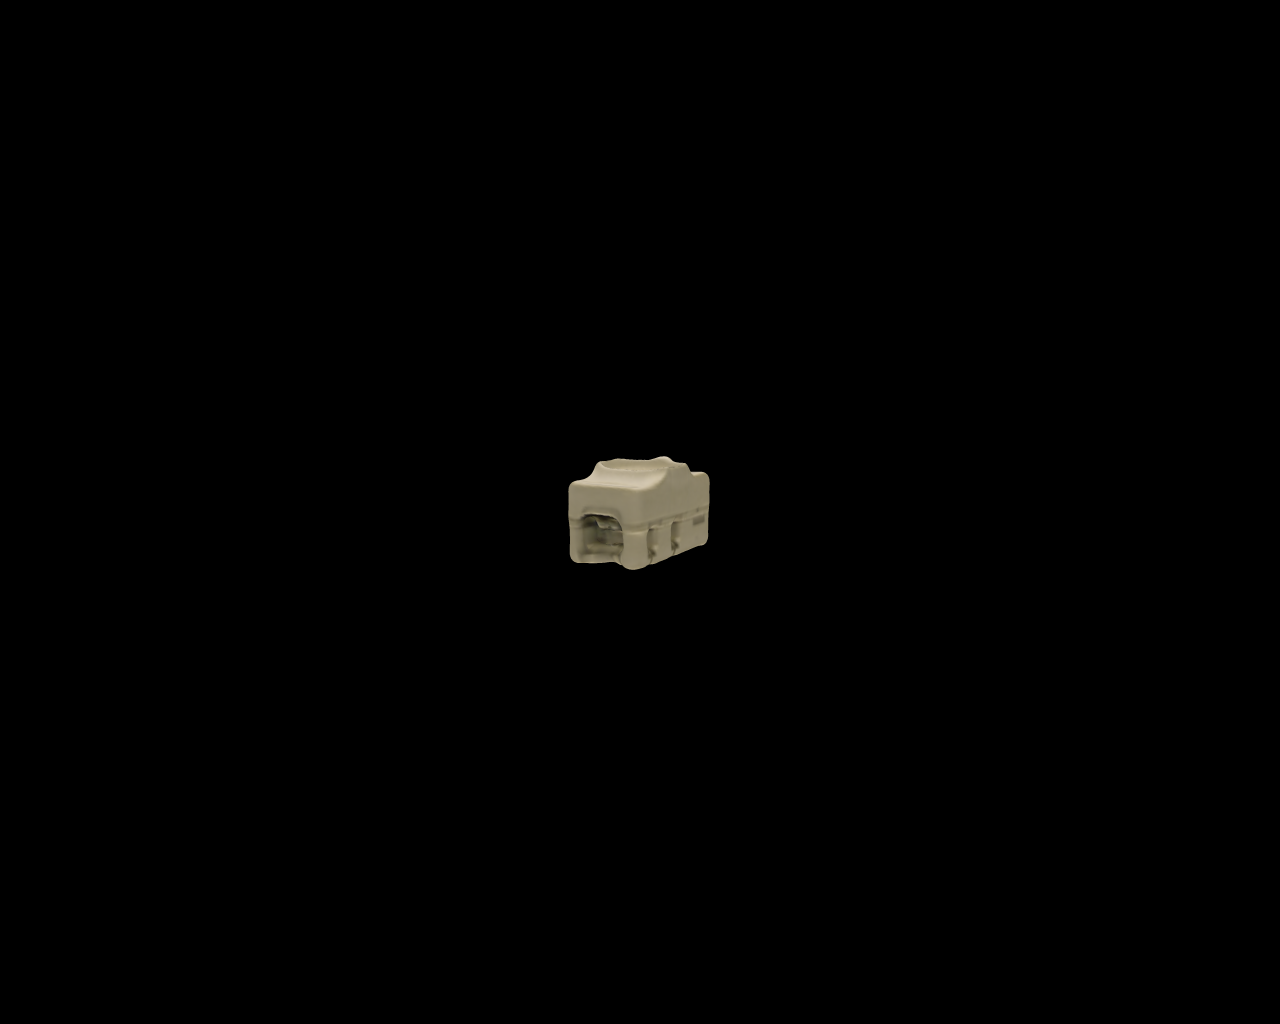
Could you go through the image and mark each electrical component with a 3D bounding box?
[{"bbox_3d":[0.001,-0.003,0.650,0.050,0.055,0.089,6,11,31],"label":"electrical component"}]
